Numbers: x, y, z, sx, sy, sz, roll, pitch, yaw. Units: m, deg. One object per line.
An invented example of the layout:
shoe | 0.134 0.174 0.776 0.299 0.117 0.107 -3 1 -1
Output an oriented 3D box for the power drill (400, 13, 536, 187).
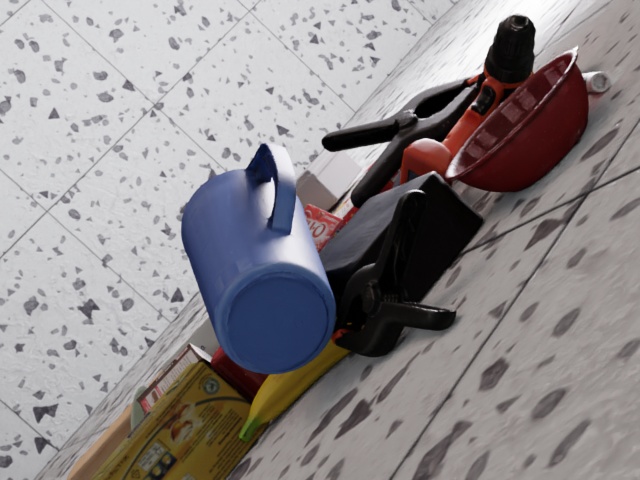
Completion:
power drill | 0.161 -0.129 1.123 0.187 0.057 0.184 -49 -20 -20

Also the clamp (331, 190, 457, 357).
clamp | 0.059 0.054 0.882 0.172 0.039 0.120 118 151 -45

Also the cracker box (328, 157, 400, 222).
cracker box | 0.039 -0.007 1.334 0.213 0.072 0.164 -46 7 0

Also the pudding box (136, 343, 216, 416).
pudding box | -0.129 0.175 1.164 0.090 0.113 0.039 -48 39 1

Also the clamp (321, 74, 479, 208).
clamp | 0.104 -0.122 1.239 0.210 0.036 0.164 -27 34 11

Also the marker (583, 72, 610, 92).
marker | 0.255 -0.152 1.036 0.020 0.020 0.121 -47 7 4

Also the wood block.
wood block | -0.211 0.246 1.337 0.206 0.091 0.090 -48 6 -1

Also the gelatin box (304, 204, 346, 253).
gelatin box | -0.008 0.001 1.229 0.073 0.030 0.089 -52 31 -6

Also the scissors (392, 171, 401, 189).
scissors | 0.068 -0.034 1.191 0.201 0.016 0.096 -31 -37 -26

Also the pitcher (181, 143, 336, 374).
pitcher | -0.057 0.018 1.019 0.145 0.149 0.243 -29 24 0

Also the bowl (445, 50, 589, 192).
bowl | 0.188 -0.095 0.960 0.162 0.055 0.162 -46 7 7

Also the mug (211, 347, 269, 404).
mug | -0.062 0.127 1.127 0.093 0.081 0.117 -48 7 -13

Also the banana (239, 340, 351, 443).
banana | -0.005 0.120 1.024 0.198 0.037 0.069 -46 24 24

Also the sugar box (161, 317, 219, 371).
sugar box | -0.104 0.131 1.260 0.093 0.048 0.176 -46 -16 14
